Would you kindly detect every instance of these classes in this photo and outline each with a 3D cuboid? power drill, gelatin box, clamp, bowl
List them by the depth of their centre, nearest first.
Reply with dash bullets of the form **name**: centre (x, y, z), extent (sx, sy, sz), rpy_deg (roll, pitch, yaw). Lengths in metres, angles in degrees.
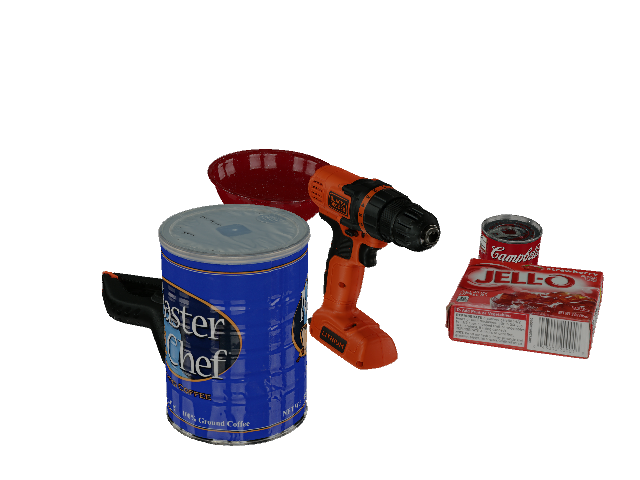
- **gelatin box**: centre (0.131, 0.041, 0.680), extent (0.089, 0.030, 0.073), rpy_deg (7, 24, 18)
- **power drill**: centre (0.049, 0.031, 1.077), extent (0.057, 0.188, 0.185), rpy_deg (-8, 23, -32)
- **clamp**: centre (-0.164, 0.076, 1.116), extent (0.210, 0.036, 0.164), rpy_deg (16, 20, 30)
- **bowl**: centre (-0.058, -0.057, 1.295), extent (0.162, 0.055, 0.162), rpy_deg (4, 26, -2)

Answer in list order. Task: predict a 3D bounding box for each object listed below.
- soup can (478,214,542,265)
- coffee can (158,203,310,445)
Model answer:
- **soup can**: centre (0.213, 0.030, 1.216), extent (0.068, 0.102, 0.068), rpy_deg (1, 27, -1)
- **coffee can**: centre (-0.059, 0.056, 0.746), extent (0.103, 0.140, 0.103), rpy_deg (1, 20, 0)
